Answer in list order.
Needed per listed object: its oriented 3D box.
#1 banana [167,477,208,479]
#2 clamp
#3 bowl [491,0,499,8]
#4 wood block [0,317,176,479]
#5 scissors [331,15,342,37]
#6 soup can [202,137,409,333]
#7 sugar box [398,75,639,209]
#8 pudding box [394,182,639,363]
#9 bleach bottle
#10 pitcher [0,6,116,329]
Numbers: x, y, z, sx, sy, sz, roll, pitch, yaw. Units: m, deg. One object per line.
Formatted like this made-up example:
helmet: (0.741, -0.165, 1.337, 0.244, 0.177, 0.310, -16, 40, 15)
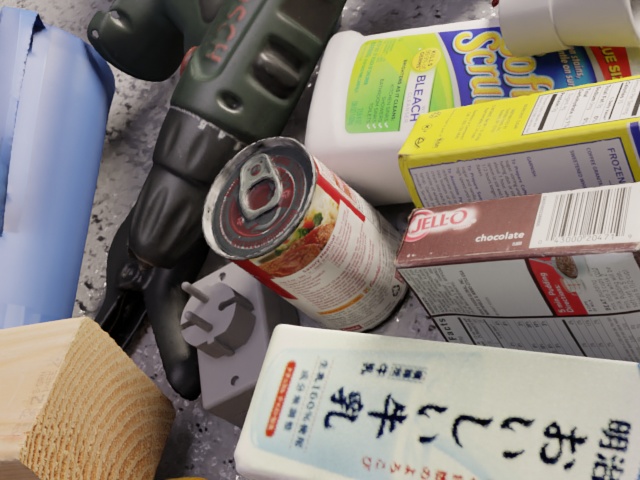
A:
banana: (-0.143, 0.150, 0.616, 0.198, 0.037, 0.069, 6, 70, 40)
clamp: (-0.099, 0.032, 0.655, 0.120, 0.039, 0.171, -2, 62, 34)
bowl: (0.156, -0.172, 0.538, 0.055, 0.162, 0.162, 35, 90, 0)
wood block: (-0.197, 0.114, 0.593, 0.206, 0.090, 0.090, -10, 43, 30)
scissors: (-0.040, -0.177, 0.755, 0.096, 0.016, 0.202, -30, 49, 18)
soup can: (-0.004, 0.001, 0.556, 0.069, 0.102, 0.068, -19, 53, 28)
sugar box: (0.131, -0.023, 0.471, 0.177, 0.093, 0.048, -7, 37, 33)
pudding box: (0.101, 0.022, 0.467, 0.114, 0.090, 0.039, -4, 47, 36)
bleach bottle: (0.117, -0.076, 0.541, 0.251, 0.068, 0.102, -6, 57, 32)
pitcher: (-0.214, -0.024, 0.710, 0.145, 0.149, 0.243, -15, 59, 26)
